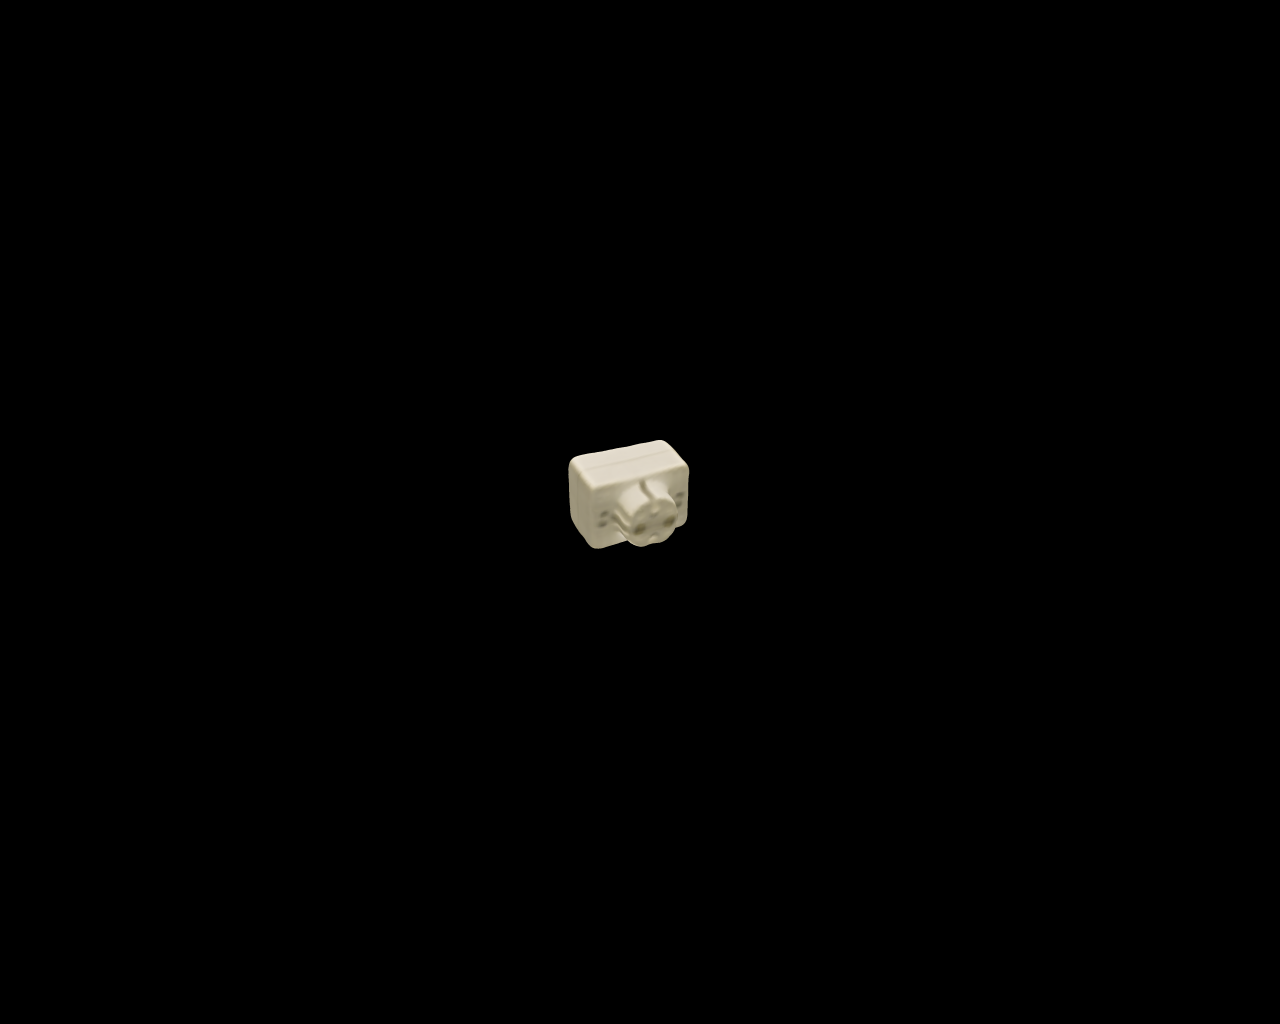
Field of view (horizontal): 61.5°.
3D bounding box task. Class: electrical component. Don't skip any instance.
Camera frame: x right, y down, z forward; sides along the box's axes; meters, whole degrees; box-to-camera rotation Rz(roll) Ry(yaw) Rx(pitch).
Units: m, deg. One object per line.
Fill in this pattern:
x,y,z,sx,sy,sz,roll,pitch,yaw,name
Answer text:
0.001,-0.003,0.650,0.066,0.047,0.077,-14,36,-20,electrical component
